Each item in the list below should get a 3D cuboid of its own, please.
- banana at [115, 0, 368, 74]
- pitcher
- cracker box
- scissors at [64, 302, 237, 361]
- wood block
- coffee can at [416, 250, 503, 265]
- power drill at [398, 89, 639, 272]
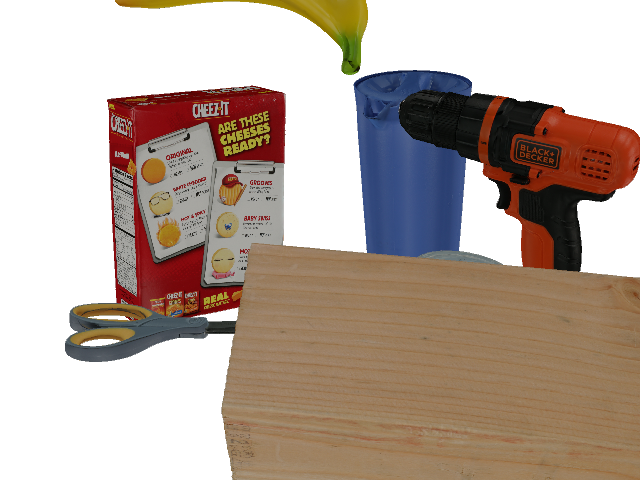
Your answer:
[{"bbox_3d":[-0.043,-0.155,0.657,0.198,0.069,0.037,21,-33,32],"label":"banana"},{"bbox_3d":[0.114,-0.075,1.251,0.149,0.243,0.145,-5,23,-7],"label":"pitcher"},{"bbox_3d":[-0.119,-0.037,1.043,0.163,0.214,0.072,-11,20,-33],"label":"cracker box"},{"bbox_3d":[-0.113,0.076,0.845,0.202,0.016,0.096,5,22,14],"label":"scissors"},{"bbox_3d":[0.064,0.069,0.510,0.206,0.090,0.090,5,-34,4],"label":"wood block"},{"bbox_3d":[0.130,0.094,1.046,0.103,0.140,0.103,5,23,-2],"label":"coffee can"},{"bbox_3d":[0.142,-0.019,0.821,0.185,0.188,0.057,17,34,26],"label":"power drill"}]
